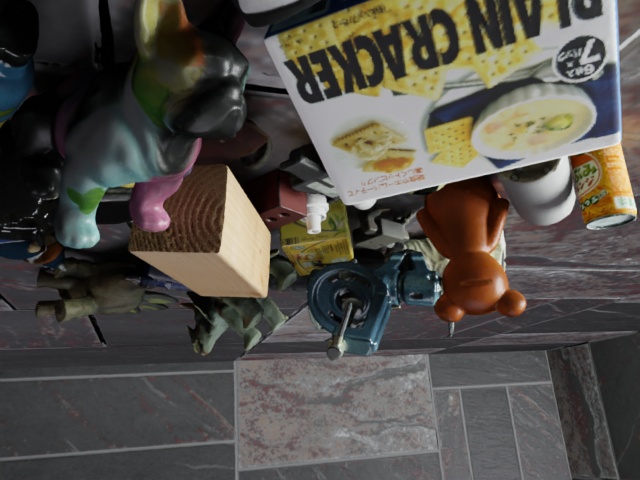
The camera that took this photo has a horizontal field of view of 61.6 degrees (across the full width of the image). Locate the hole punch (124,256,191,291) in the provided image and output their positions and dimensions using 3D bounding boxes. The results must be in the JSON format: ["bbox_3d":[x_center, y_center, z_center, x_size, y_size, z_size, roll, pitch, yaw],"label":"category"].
[{"bbox_3d":[-0.187,0.007,0.742,0.142,0.116,0.092,11,148,-38],"label":"hole punch"}]

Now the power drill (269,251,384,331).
[{"bbox_3d":[0.013,0.085,0.948,0.232,0.086,0.207,-11,-170,0],"label":"power drill"}]

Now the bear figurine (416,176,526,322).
[{"bbox_3d":[0.200,0.016,0.710,0.120,0.196,0.131,-13,161,15],"label":"bear figurine"}]

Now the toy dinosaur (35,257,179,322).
[{"bbox_3d":[-0.356,0.082,0.927,0.198,0.105,0.472,2,174,-41],"label":"toy dinosaur"}]

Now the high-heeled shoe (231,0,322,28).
[{"bbox_3d":[0.062,-0.164,0.297,0.249,0.086,0.145,12,146,-1],"label":"high-heeled shoe"}]

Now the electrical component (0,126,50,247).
[{"bbox_3d":[-0.328,-0.056,0.510,0.134,0.115,0.058,4,158,-28],"label":"electrical component"}]

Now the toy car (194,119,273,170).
[{"bbox_3d":[-0.137,-0.091,0.543,0.202,0.053,0.089,-13,154,37],"label":"toy car"}]

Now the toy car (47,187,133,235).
[{"bbox_3d":[-0.263,-0.046,0.625,0.202,0.056,0.073,-4,153,-30],"label":"toy car"}]

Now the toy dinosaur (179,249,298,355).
[{"bbox_3d":[-0.143,0.062,0.885,0.131,0.192,0.404,-40,163,-35],"label":"toy dinosaur"}]

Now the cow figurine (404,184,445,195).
[{"bbox_3d":[0.134,-0.104,0.515,0.127,0.085,0.195,9,156,-19],"label":"cow figurine"}]

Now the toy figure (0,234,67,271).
[{"bbox_3d":[-0.416,0.009,0.775,0.058,0.064,0.154,-42,165,-3],"label":"toy figure"}]

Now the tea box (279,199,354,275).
[{"bbox_3d":[-0.002,-0.002,0.810,0.098,0.068,0.169,-8,161,3],"label":"tea box"}]

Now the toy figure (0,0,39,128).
[{"bbox_3d":[-0.268,-0.111,0.398,0.180,0.089,0.082,-17,145,42],"label":"toy figure"}]

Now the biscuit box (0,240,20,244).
[{"bbox_3d":[-0.449,-0.028,0.652,0.203,0.063,0.059,-7,160,7],"label":"biscuit box"}]

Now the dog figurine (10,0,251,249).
[{"bbox_3d":[-0.143,-0.111,0.416,0.108,0.192,0.219,-9,142,-52],"label":"dog figurine"}]

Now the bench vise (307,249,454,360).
[{"bbox_3d":[0.073,0.092,0.734,0.224,0.128,0.240,11,-156,14],"label":"bench vise"}]

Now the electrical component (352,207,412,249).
[{"bbox_3d":[0.095,-0.018,0.822,0.102,0.045,0.078,9,159,-36],"label":"electrical component"}]

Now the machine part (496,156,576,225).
[{"bbox_3d":[0.257,-0.075,0.640,0.079,0.079,0.243,-13,161,25],"label":"machine part"}]

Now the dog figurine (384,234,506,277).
[{"bbox_3d":[0.226,0.036,0.962,0.191,0.121,0.172,2,163,29],"label":"dog figurine"}]

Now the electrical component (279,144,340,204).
[{"bbox_3d":[0.001,-0.083,0.604,0.075,0.048,0.119,-19,156,36],"label":"electrical component"}]
